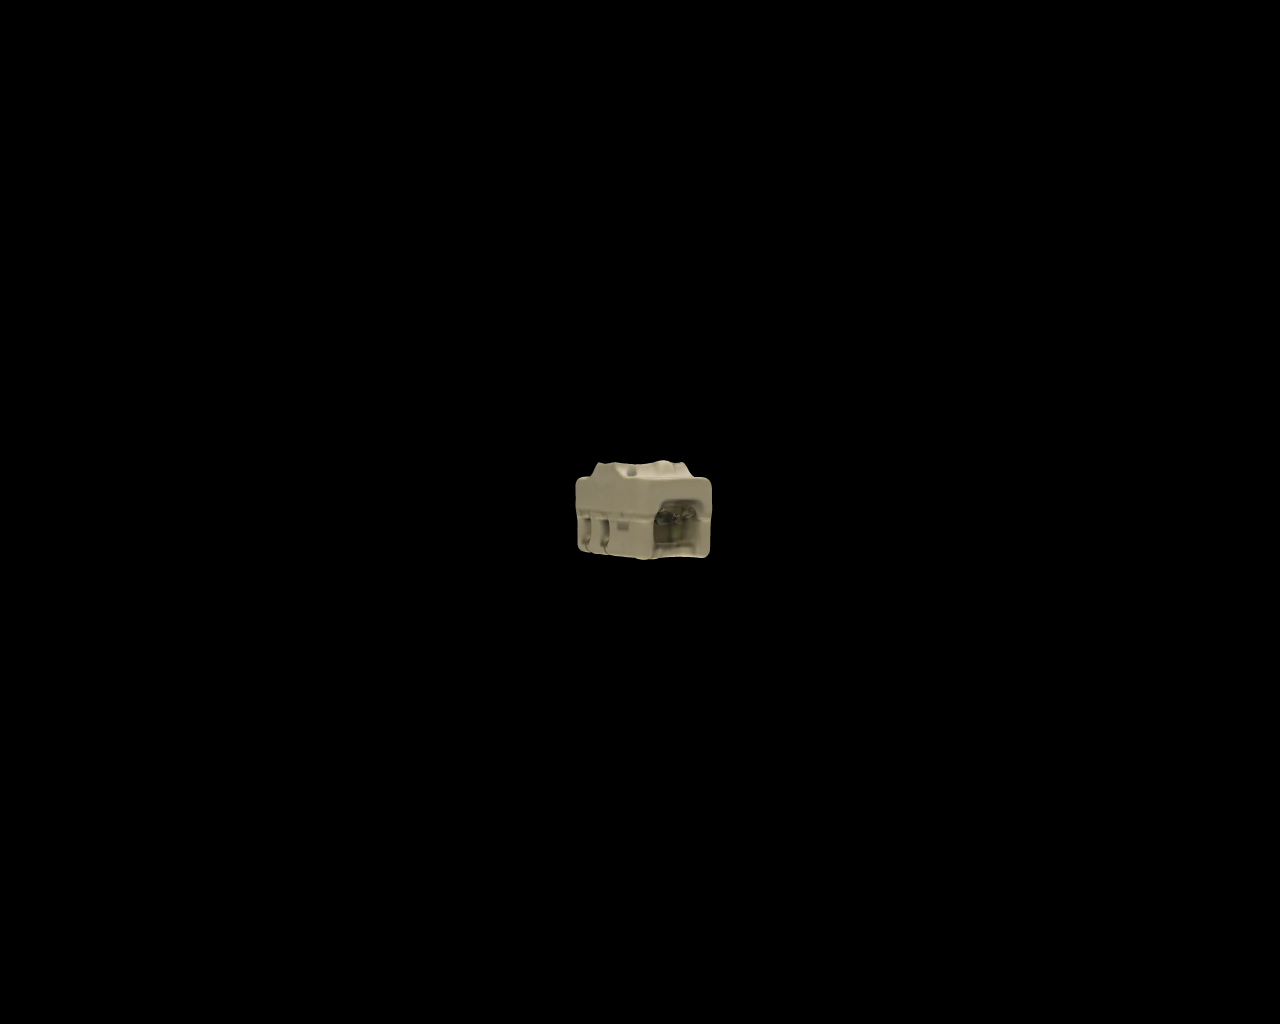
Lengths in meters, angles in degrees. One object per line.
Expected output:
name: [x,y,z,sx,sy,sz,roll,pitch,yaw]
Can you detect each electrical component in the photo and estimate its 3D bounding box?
electrical component: [0.001,-0.003,0.650,0.050,0.055,0.089,-1,3,-28]
